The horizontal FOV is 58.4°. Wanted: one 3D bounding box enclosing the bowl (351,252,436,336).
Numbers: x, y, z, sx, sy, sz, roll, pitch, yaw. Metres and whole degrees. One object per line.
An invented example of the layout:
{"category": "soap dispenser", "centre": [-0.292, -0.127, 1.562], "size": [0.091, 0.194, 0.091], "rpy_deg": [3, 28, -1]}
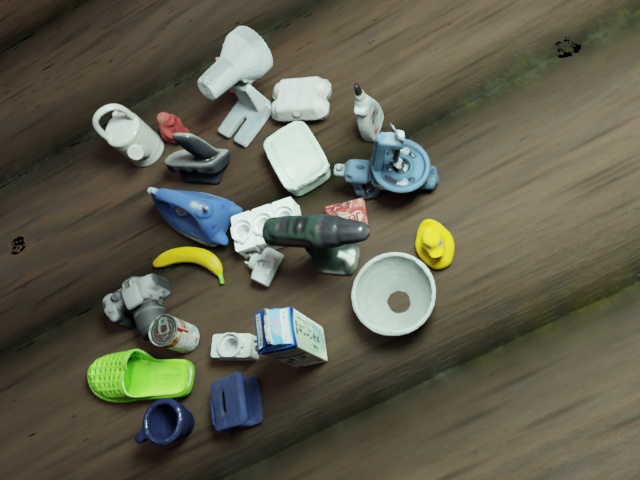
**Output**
{"category": "bowl", "centre": [0.150, 0.113, 1.133], "size": [0.167, 0.075, 0.167], "rpy_deg": [-6, 69, 16]}

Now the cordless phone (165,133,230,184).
{"category": "cordless phone", "centre": [-0.311, -0.210, 1.347], "size": [0.147, 0.185, 0.094], "rpy_deg": [1, 71, 19]}

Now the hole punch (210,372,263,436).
{"category": "hole punch", "centre": [-0.177, 0.330, 1.152], "size": [0.101, 0.091, 0.108], "rpy_deg": [-17, 66, 12]}

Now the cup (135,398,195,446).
{"category": "cup", "centre": [-0.310, 0.383, 1.175], "size": [0.118, 0.095, 0.091], "rpy_deg": [-36, 63, 3]}

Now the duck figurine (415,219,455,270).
{"category": "duck figurine", "centre": [0.225, 0.000, 1.143], "size": [0.077, 0.086, 0.104], "rpy_deg": [-18, 66, 12]}

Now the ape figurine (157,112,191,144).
{"category": "ape figurine", "centre": [-0.379, -0.290, 1.452], "size": [0.076, 0.092, 0.078], "rpy_deg": [-9, 68, 15]}

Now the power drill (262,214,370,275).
{"category": "power drill", "centre": [0.011, 0.004, 1.145], "size": [0.229, 0.209, 0.075], "rpy_deg": [4, 72, 20]}

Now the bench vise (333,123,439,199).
{"category": "bench vise", "centre": [0.125, -0.146, 1.157], "size": [0.207, 0.220, 0.121], "rpy_deg": [-18, 66, 12]}

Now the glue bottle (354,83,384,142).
{"category": "glue bottle", "centre": [0.098, -0.286, 1.244], "size": [0.037, 0.173, 0.078], "rpy_deg": [11, 74, 22]}

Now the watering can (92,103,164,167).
{"category": "watering can", "centre": [-0.476, -0.264, 1.417], "size": [0.172, 0.194, 0.101], "rpy_deg": [30, 82, 26]}

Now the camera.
{"category": "camera", "centre": [-0.407, 0.160, 1.288], "size": [0.143, 0.101, 0.136], "rpy_deg": [-30, 64, 6]}

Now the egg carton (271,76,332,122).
{"category": "egg carton", "centre": [-0.045, -0.333, 1.368], "size": [0.150, 0.069, 0.107], "rpy_deg": [0, 70, 18]}

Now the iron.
{"category": "iron", "centre": [-0.317, -0.079, 1.324], "size": [0.257, 0.142, 0.119], "rpy_deg": [18, 77, 24]}

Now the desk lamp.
{"category": "desk lamp", "centre": [-0.189, -0.361, 1.346], "size": [0.117, 0.214, 0.203], "rpy_deg": [30, 82, 26]}

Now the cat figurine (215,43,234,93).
{"category": "cat figurine", "centre": [-0.224, -0.435, 1.440], "size": [0.067, 0.118, 0.127], "rpy_deg": [-16, 66, 13]}
